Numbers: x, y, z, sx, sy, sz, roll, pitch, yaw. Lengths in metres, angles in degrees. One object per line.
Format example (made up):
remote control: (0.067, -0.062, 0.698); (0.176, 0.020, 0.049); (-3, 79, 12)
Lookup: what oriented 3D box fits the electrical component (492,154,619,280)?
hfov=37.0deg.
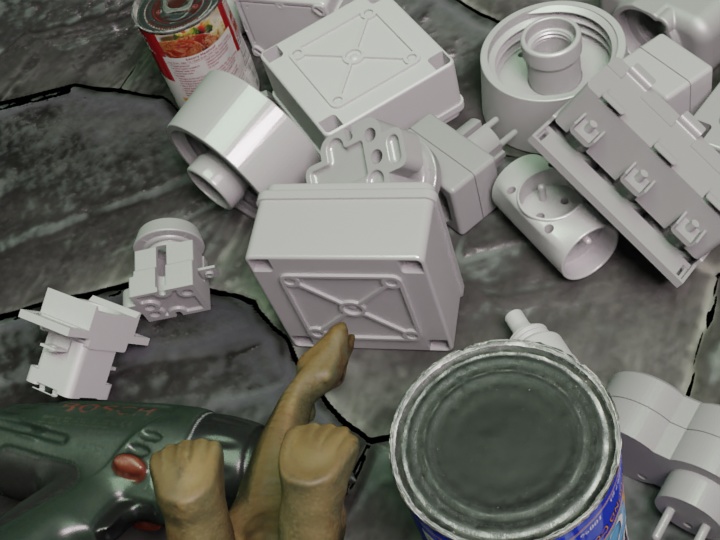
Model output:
electrical component: (0.138, -0.044, 0.684); (0.079, 0.044, 0.077); (-31, 52, -8)

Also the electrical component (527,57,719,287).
electrical component: (0.170, -0.061, 0.635); (0.121, 0.063, 0.079); (45, 53, 4)

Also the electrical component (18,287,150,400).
electrical component: (-0.178, 0.049, 0.687); (0.042, 0.081, 0.063); (16, 89, 27)

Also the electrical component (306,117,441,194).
electrical component: (0.014, -0.060, 0.678); (0.078, 0.057, 0.058); (-21, 71, 36)

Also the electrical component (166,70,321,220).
electrical component: (-0.083, -0.076, 0.734); (0.108, 0.108, 0.060); (32, 74, 32)

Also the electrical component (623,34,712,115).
electrical component: (0.183, -0.100, 0.699); (0.077, 0.065, 0.047); (-34, 53, -10)

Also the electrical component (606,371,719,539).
electrical component: (0.176, 0.112, 0.552); (0.138, 0.052, 0.073); (23, 64, 29)

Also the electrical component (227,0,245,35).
electrical component: (-0.105, -0.214, 0.881); (0.048, 0.048, 0.062); (26, 58, 30)

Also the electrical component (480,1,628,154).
electrical component: (0.135, -0.140, 0.746); (0.108, 0.060, 0.108); (-8, 53, 10)

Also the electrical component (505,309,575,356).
electrical component: (0.104, 0.048, 0.632); (0.035, 0.035, 0.061); (-25, 49, -3)

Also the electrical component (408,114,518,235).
electrical component: (0.072, -0.076, 0.725); (0.077, 0.047, 0.066); (-39, 54, -14)

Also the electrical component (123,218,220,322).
electrical component: (-0.129, -0.001, 0.728); (0.066, 0.048, 0.055); (-11, 60, 7)

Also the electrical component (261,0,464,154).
electrical component: (0.001, -0.136, 0.781); (0.109, 0.056, 0.108); (-31, 54, -8)

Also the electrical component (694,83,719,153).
electrical component: (0.272, -0.083, 0.668); (0.109, 0.056, 0.108); (28, 66, 31)

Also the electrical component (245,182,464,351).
electrical component: (0.000, 0.000, 0.650); (0.109, 0.108, 0.056); (1, 57, 16)

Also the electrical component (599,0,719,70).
electrical component: (0.218, -0.179, 0.756); (0.059, 0.053, 0.095); (-42, 54, -16)

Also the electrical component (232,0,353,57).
electrical component: (-0.040, -0.207, 0.845); (0.096, 0.061, 0.061); (10, 58, 22)
